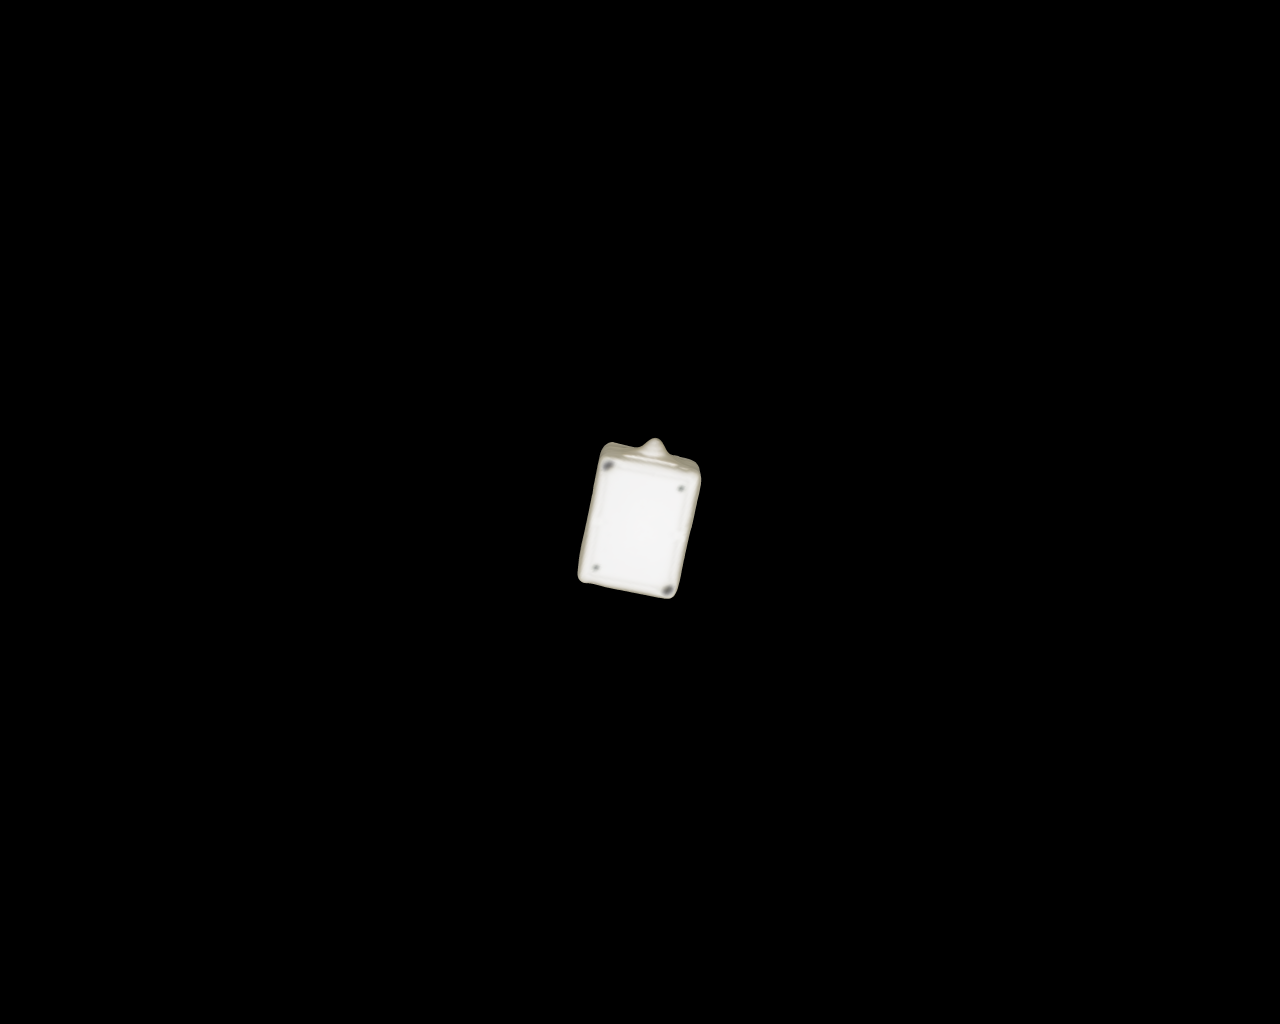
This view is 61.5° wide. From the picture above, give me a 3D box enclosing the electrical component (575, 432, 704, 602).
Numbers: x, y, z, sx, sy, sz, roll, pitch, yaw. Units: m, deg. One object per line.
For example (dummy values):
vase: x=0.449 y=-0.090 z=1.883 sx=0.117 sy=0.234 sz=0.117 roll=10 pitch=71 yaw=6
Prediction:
electrical component: x=0.001 y=-0.003 z=0.650 sx=0.062 sy=0.096 sz=0.061 roll=11 pitch=11 yaw=-2
